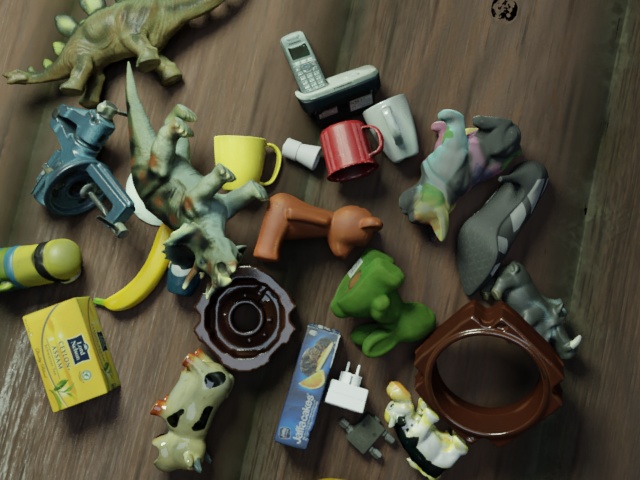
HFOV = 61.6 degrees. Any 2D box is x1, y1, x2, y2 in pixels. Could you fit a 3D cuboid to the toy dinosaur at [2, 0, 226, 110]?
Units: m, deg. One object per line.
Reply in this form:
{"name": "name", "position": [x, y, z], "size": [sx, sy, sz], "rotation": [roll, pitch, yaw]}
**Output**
{"name": "toy dinosaur", "position": [-0.324, -0.369, 0.943], "size": [0.472, 0.105, 0.198], "rotation": [-20, 82, -6]}

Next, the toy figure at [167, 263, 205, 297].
{"name": "toy figure", "position": [-0.221, 0.020, 0.934], "size": [0.064, 0.058, 0.154], "rotation": [18, 84, -17]}

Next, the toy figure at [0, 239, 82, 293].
{"name": "toy figure", "position": [-0.497, 0.045, 0.913], "size": [0.180, 0.089, 0.082], "rotation": [-6, 93, -3]}

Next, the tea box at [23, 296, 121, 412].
{"name": "tea box", "position": [-0.420, 0.191, 0.913], "size": [0.098, 0.068, 0.169], "rotation": [-22, 85, -1]}

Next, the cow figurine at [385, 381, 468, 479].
{"name": "cow figurine", "position": [0.160, 0.320, 0.909], "size": [0.167, 0.068, 0.098], "rotation": [43, 93, 4]}

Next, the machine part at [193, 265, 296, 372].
{"name": "machine part", "position": [-0.127, 0.133, 0.926], "size": [0.179, 0.056, 0.179], "rotation": [0, 84, 0]}

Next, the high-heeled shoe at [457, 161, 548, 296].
{"name": "high-heeled shoe", "position": [0.327, -0.021, 0.952], "size": [0.086, 0.145, 0.248], "rotation": [33, 116, 43]}

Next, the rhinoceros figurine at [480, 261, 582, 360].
{"name": "rhinoceros figurine", "position": [0.365, 0.127, 0.925], "size": [0.112, 0.073, 0.190], "rotation": [-35, 86, -9]}

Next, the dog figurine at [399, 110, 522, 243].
{"name": "dog figurine", "position": [0.239, -0.100, 0.924], "size": [0.192, 0.108, 0.219], "rotation": [9, 90, -2]}

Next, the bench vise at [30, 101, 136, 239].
{"name": "bench vise", "position": [-0.377, -0.108, 0.901], "size": [0.223, 0.128, 0.241], "rotation": [-44, 70, 4]}

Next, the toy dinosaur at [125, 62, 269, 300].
{"name": "toy dinosaur", "position": [-0.230, -0.085, 0.864], "size": [0.192, 0.131, 0.405], "rotation": [-46, 73, 12]}

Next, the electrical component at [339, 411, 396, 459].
{"name": "electrical component", "position": [0.080, 0.330, 0.928], "size": [0.094, 0.021, 0.063], "rotation": [41, 86, 4]}

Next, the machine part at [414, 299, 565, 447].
{"name": "machine part", "position": [0.269, 0.216, 0.869], "size": [0.201, 0.087, 0.201], "rotation": [46, 113, 4]}

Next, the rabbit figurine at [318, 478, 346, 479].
{"name": "rabbit figurine", "position": [0.008, 0.491, 0.873], "size": [0.162, 0.122, 0.173], "rotation": [-1, 104, 2]}

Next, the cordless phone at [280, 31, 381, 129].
{"name": "cordless phone", "position": [0.014, -0.306, 0.956], "size": [0.147, 0.088, 0.184], "rotation": [-21, 70, -2]}

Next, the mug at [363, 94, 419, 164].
{"name": "mug", "position": [0.132, -0.189, 0.931], "size": [0.081, 0.109, 0.107], "rotation": [-25, 95, 6]}

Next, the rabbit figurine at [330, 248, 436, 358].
{"name": "rabbit figurine", "position": [0.115, 0.122, 0.902], "size": [0.170, 0.121, 0.159], "rotation": [36, 90, -12]}

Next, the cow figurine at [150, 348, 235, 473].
{"name": "cow figurine", "position": [-0.214, 0.297, 0.901], "size": [0.127, 0.085, 0.195], "rotation": [31, 85, 8]}

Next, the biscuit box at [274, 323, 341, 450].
{"name": "biscuit box", "position": [-0.021, 0.246, 0.914], "size": [0.059, 0.063, 0.202], "rotation": [16, 85, 1]}

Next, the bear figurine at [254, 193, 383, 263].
{"name": "bear figurine", "position": [-0.001, -0.007, 0.910], "size": [0.196, 0.120, 0.132], "rotation": [16, 89, -4]}
